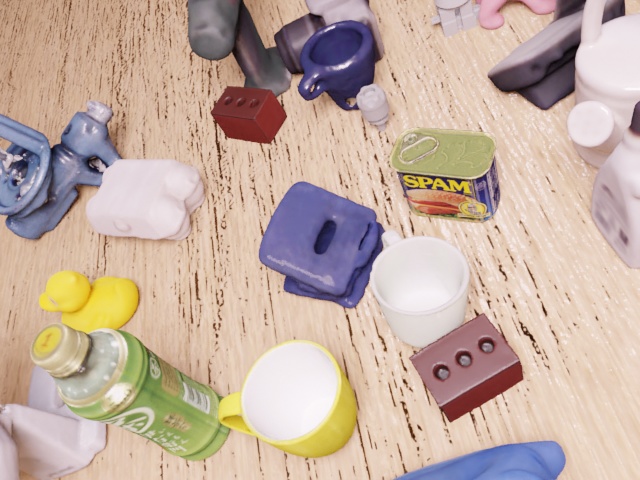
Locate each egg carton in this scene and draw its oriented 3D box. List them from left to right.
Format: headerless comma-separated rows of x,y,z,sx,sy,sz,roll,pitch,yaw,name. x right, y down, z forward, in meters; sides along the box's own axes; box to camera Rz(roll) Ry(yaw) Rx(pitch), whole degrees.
-0.224,-0.050,0.734,0.150,0.070,0.107,3,60,24,egg carton

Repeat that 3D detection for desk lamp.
-0.308,0.166,0.534,0.118,0.214,0.203,-21,53,9,desk lamp

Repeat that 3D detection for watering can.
0.279,-0.150,0.509,0.100,0.195,0.173,4,60,25,watering can

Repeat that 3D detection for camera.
0.002,-0.299,0.785,0.136,0.101,0.143,-23,52,8,camera

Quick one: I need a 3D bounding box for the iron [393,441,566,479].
0.057,0.213,0.395,0.258,0.142,0.118,-21,53,9,iron

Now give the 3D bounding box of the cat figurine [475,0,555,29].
0.249,-0.336,0.695,0.127,0.118,0.067,-13,54,14,cat figurine

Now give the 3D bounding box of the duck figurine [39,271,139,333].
-0.273,0.066,0.667,0.104,0.086,0.077,-19,53,10,duck figurine

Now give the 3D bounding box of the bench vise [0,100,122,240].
-0.385,-0.128,0.758,0.121,0.220,0.207,20,68,32,bench vise

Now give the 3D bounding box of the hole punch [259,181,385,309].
0.005,0.002,0.589,0.100,0.091,0.109,11,63,28,hole punch

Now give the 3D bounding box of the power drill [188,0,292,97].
-0.108,-0.300,0.763,0.075,0.209,0.229,-8,56,18,power drill

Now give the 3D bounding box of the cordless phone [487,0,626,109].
0.243,-0.245,0.594,0.147,0.185,0.094,-39,52,-5,cordless phone

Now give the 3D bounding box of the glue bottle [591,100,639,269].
0.256,-0.049,0.465,0.037,0.174,0.078,-23,52,8,glue bottle

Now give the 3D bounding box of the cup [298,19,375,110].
0.025,-0.198,0.712,0.091,0.095,0.118,27,72,34,cup
